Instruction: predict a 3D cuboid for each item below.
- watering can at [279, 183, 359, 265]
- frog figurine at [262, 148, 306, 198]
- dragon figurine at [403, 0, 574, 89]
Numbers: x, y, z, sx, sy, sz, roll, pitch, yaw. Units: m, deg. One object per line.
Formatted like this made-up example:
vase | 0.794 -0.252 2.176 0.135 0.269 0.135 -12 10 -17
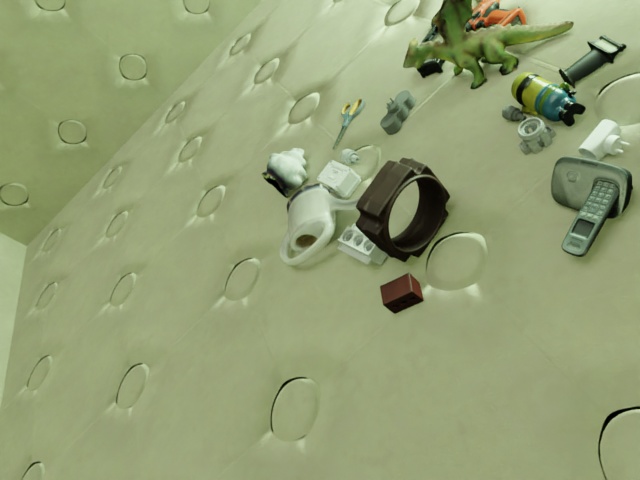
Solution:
watering can | 0.004 -0.071 1.413 0.343 0.103 0.230 -39 38 28
frog figurine | -0.097 -0.237 1.659 0.138 0.120 0.161 35 74 19
dragon figurine | 0.407 -0.539 1.336 0.406 0.239 0.125 -23 40 32
